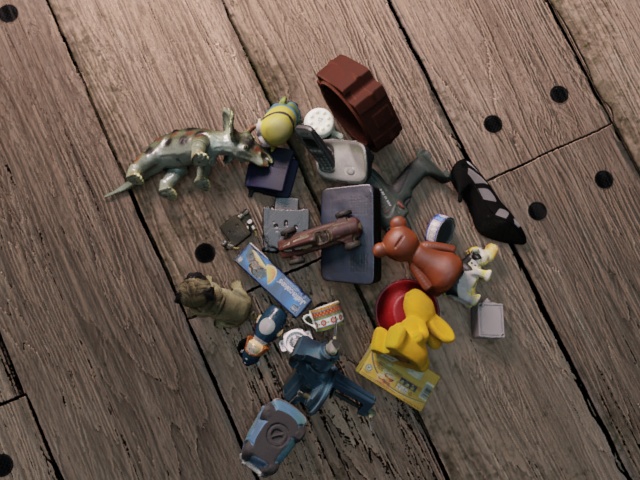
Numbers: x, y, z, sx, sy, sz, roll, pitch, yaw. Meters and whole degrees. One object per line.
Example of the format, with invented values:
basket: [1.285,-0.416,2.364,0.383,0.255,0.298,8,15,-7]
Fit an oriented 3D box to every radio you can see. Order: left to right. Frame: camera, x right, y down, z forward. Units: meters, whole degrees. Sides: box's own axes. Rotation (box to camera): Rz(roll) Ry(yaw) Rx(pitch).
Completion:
radio: [0.072,-0.012,1.258,0.131,0.073,0.229,-1,88,19]

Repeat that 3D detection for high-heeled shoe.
high-heeled shoe: [0.422,-0.095,1.338,0.248,0.086,0.145,34,50,-16]

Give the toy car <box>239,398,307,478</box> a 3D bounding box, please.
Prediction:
toy car: [-0.108,0.440,1.200,0.109,0.103,0.161,34,71,-1]

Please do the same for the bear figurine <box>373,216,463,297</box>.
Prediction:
bear figurine: [0.223,0.039,1.228,0.196,0.132,0.120,29,87,6]

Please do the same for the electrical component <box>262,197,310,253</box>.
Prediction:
electrical component: [-0.082,-0.034,1.287,0.115,0.058,0.134,1,83,-6]

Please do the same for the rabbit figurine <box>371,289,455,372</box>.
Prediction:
rabbit figurine: [0.216,0.194,1.197,0.162,0.122,0.173,23,63,-5]

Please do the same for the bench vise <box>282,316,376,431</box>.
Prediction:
bench vise: [0.031,0.316,1.195,0.240,0.129,0.223,32,113,-4]

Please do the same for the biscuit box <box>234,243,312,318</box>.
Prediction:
biscuit box: [-0.109,0.096,1.265,0.203,0.063,0.059,42,83,2]

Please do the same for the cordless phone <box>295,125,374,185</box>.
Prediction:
cordless phone: [0.034,-0.210,1.240,0.147,0.184,0.088,13,71,34]

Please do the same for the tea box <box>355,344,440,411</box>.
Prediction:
tea box: [0.180,0.312,1.254,0.170,0.068,0.098,34,81,2]

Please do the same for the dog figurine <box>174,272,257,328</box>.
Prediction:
dog figurine: [-0.223,0.139,1.188,0.172,0.190,0.121,10,83,-4]

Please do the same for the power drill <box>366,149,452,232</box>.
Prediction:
power drill: [0.220,-0.106,1.312,0.207,0.086,0.232,-41,84,0]

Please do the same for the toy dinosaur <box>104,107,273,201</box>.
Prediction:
toy dinosaur: [-0.320,-0.202,1.256,0.405,0.131,0.192,-5,47,17]

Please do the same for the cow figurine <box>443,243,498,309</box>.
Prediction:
cow figurine: [0.362,0.073,1.301,0.098,0.068,0.167,26,81,6]

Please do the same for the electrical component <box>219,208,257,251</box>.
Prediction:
electrical component: [-0.196,-0.020,1.283,0.102,0.045,0.078,-33,88,-8]

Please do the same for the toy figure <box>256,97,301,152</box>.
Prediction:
toy figure: [-0.090,-0.280,1.256,0.089,0.180,0.082,-34,105,34]

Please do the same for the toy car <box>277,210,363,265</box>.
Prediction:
toy car: [-0.002,-0.004,1.213,0.202,0.053,0.089,-15,88,13]

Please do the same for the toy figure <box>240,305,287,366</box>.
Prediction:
toy figure: [-0.136,0.225,1.252,0.064,0.057,0.154,27,81,39]

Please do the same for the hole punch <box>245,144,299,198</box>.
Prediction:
hole punch: [-0.117,-0.166,1.287,0.116,0.092,0.142,14,85,1]

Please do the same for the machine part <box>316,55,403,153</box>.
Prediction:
machine part: [0.087,-0.312,1.246,0.087,0.200,0.202,-38,42,-1]
